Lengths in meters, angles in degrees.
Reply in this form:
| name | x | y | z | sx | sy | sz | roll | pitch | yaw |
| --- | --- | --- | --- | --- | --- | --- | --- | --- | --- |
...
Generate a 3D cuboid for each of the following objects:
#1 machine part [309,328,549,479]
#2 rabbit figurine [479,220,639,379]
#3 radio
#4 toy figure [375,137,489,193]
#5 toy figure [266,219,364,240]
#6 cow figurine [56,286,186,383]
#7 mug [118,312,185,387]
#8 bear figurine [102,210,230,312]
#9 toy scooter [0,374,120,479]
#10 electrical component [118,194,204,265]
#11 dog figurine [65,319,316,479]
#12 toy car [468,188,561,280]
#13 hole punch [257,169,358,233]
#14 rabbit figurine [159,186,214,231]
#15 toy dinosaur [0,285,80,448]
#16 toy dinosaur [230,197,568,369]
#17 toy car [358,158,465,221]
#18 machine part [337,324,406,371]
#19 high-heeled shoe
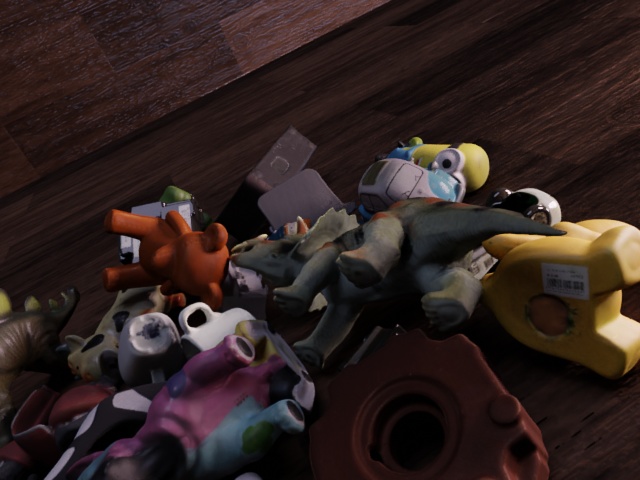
| name | x | y | z | sx | sy | sz | roll | pitch | yaw |
| --- | --- | --- | --- | --- | --- | --- | --- | --- | --- |
| machine part | 0.073 | 0.152 | 0.408 | 0.179 | 0.056 | 0.179 | -23 | 40 | 21 |
| rabbit figurine | 0.234 | 0.035 | 0.500 | 0.173 | 0.121 | 0.162 | -28 | 14 | -38 |
| radio | -0.092 | -0.106 | 0.972 | 0.131 | 0.073 | 0.230 | -47 | 11 | 39 |
| toy figure | 0.168 | -0.112 | 0.818 | 0.089 | 0.082 | 0.180 | -42 | 29 | -25 |
| toy figure | -0.001 | -0.002 | 0.748 | 0.155 | 0.057 | 0.064 | 0 | 7 | 4 |
| cow figurine | -0.281 | 0.127 | 0.763 | 0.127 | 0.085 | 0.195 | -11 | 32 | 13 |
| mug | -0.200 | 0.139 | 0.636 | 0.081 | 0.107 | 0.109 | -7 | 60 | -17 |
| bear figurine | -0.200 | 0.026 | 0.694 | 0.132 | 0.120 | 0.196 | 2 | 7 | -29 |
| toy scooter | -0.308 | 0.215 | 0.644 | 0.184 | 0.075 | 0.135 | -27 | 27 | 5 |
| electrical component | -0.251 | -0.002 | 0.848 | 0.134 | 0.058 | 0.115 | -12 | 61 | 3 |
| dog figurine | -0.122 | 0.180 | 0.502 | 0.219 | 0.108 | 0.191 | -38 | -3 | 4 |
| toy car | 0.186 | 0.003 | 0.627 | 0.202 | 0.056 | 0.074 | -32 | 34 | -9 |
| hole punch | -0.022 | -0.029 | 0.840 | 0.142 | 0.092 | 0.116 | -30 | 61 | -11 |
| rabbit figurine | -0.240 | 0.004 | 0.920 | 0.159 | 0.121 | 0.170 | -40 | 45 | -20 |
| toy dinosaur | -0.447 | 0.186 | 0.675 | 0.105 | 0.198 | 0.471 | -18 | 26 | 21 |
| toy dinosaur | 0.069 | 0.015 | 0.555 | 0.405 | 0.131 | 0.192 | -19 | 27 | 41 |
| toy car | 0.108 | -0.065 | 0.736 | 0.109 | 0.102 | 0.162 | -55 | 34 | -12 |
| machine part | 0.086 | 0.121 | 0.521 | 0.084 | 0.039 | 0.139 | -36 | 27 | -31 |
| high-heeled shoe | -0.201 | 0.235 | 0.518 | 0.249 | 0.086 | 0.145 | -30 | 34 | -6 |
